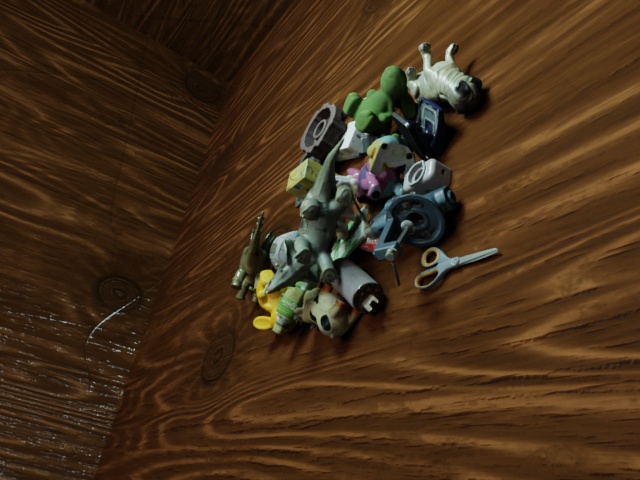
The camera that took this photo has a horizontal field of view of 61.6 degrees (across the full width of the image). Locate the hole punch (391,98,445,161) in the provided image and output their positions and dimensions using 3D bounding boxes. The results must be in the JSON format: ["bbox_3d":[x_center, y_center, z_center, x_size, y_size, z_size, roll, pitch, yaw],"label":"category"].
[{"bbox_3d":[0.235,-0.251,1.218,0.092,0.115,0.142,-34,34,0],"label":"hole punch"}]

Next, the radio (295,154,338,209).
[{"bbox_3d":[-0.010,-0.195,1.666,0.131,0.073,0.230,-39,33,40],"label":"radio"}]

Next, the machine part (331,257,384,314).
[{"bbox_3d":[0.078,0.100,1.221,0.079,0.079,0.243,-61,24,7],"label":"machine part"}]

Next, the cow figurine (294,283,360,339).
[{"bbox_3d":[0.010,0.173,1.284,0.127,0.085,0.195,-56,26,3],"label":"cow figurine"}]

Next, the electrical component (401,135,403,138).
[{"bbox_3d":[0.222,-0.250,1.332,0.094,0.021,0.063,-43,32,39],"label":"electrical component"}]

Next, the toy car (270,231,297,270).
[{"bbox_3d":[-0.097,0.037,1.590,0.109,0.103,0.161,6,70,65],"label":"toy car"}]

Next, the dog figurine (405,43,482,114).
[{"bbox_3d":[0.281,-0.332,1.225,0.172,0.121,0.191,94,164,-57],"label":"dog figurine"}]

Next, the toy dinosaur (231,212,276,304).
[{"bbox_3d":[-0.199,0.068,1.643,0.471,0.105,0.198,116,167,-67],"label":"toy dinosaur"}]

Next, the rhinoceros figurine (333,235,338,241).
[{"bbox_3d":[-0.003,-0.004,1.468,0.112,0.073,0.190,-55,11,-12],"label":"rhinoceros figurine"}]

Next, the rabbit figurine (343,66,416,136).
[{"bbox_3d":[0.171,-0.348,1.354,0.170,0.159,0.121,-55,38,30],"label":"rabbit figurine"}]

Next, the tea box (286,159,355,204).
[{"bbox_3d":[0.005,-0.143,1.478,0.098,0.169,0.068,-29,44,49],"label":"tea box"}]

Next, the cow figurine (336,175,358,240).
[{"bbox_3d":[0.037,-0.077,1.319,0.068,0.098,0.167,-113,27,-64],"label":"cow figurine"}]

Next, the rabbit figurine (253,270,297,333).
[{"bbox_3d":[-0.122,0.189,1.491,0.162,0.122,0.173,-52,47,26],"label":"rabbit figurine"}]

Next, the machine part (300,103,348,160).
[{"bbox_3d":[0.011,-0.324,1.610,0.179,0.056,0.179,-41,34,36],"label":"machine part"}]

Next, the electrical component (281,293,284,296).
[{"bbox_3d":[-0.061,0.113,1.458,0.045,0.102,0.078,110,148,-52],"label":"electrical component"}]

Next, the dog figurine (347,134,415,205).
[{"bbox_3d":[0.138,-0.169,1.305,0.219,0.108,0.191,-130,44,-67],"label":"dog figurine"}]

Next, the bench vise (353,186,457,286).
[{"bbox_3d":[0.158,-0.025,1.084,0.224,0.128,0.241,-11,27,33],"label":"bench vise"}]

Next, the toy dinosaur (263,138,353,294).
[{"bbox_3d":[-0.007,-0.041,1.238,0.192,0.131,0.404,-127,55,-68],"label":"toy dinosaur"}]

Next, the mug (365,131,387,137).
[{"bbox_3d":[0.161,-0.335,1.477,0.110,0.080,0.107,-19,60,37],"label":"mug"}]

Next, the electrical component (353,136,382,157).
[{"bbox_3d":[0.139,-0.239,1.369,0.075,0.119,0.047,-168,71,-66],"label":"electrical component"}]
